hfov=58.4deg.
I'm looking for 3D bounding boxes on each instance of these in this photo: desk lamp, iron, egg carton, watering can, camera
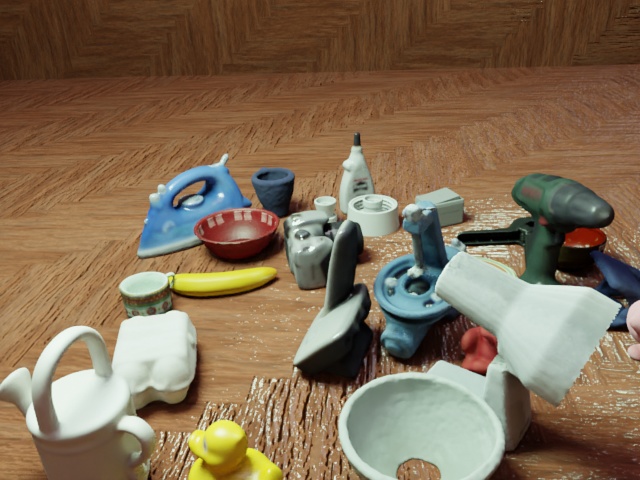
[{"bbox_3d":[0.197,0.125,0.621,0.202,0.214,0.118,18,33,35],"label":"desk lamp"},{"bbox_3d":[-0.261,-0.074,1.137,0.118,0.141,0.259,18,34,36],"label":"iron"},{"bbox_3d":[-0.217,0.155,0.760,0.107,0.069,0.150,-8,27,-9],"label":"egg carton"},{"bbox_3d":[-0.248,0.177,0.581,0.173,0.194,0.101,-3,27,0],"label":"watering can"},{"bbox_3d":[0.009,0.004,1.005,0.137,0.101,0.143,-8,27,-10],"label":"camera"}]

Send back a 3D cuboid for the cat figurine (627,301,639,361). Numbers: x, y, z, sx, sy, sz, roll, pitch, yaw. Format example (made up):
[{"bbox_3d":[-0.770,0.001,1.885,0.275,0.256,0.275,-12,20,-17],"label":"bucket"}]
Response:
[{"bbox_3d":[0.444,0.114,0.726,0.127,0.118,0.067,-1,27,4],"label":"cat figurine"}]

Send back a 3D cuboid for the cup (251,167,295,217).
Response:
[{"bbox_3d":[-0.102,-0.102,1.231,0.092,0.095,0.117,-14,29,-21],"label":"cup"}]

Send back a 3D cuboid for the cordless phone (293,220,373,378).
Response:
[{"bbox_3d":[0.018,0.076,0.766,0.094,0.185,0.148,4,28,13],"label":"cordless phone"}]

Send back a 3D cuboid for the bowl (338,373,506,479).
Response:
[{"bbox_3d":[0.102,0.219,0.597,0.167,0.075,0.167,-2,27,1],"label":"bowl"}]

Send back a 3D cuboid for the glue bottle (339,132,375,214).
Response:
[{"bbox_3d":[0.078,-0.142,1.206,0.078,0.173,0.037,-16,30,-24],"label":"glue bottle"}]

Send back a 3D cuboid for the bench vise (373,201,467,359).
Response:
[{"bbox_3d":[0.144,0.030,0.807,0.121,0.220,0.208,6,28,17],"label":"bench vise"}]

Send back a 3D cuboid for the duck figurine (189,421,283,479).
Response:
[{"bbox_3d":[-0.090,0.226,0.588,0.104,0.086,0.078,8,29,20],"label":"duck figurine"}]

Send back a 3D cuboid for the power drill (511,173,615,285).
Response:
[{"bbox_3d":[0.352,0.001,0.857,0.075,0.209,0.229,-6,27,-6],"label":"power drill"}]

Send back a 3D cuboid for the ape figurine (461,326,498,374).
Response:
[{"bbox_3d":[0.227,0.129,0.746,0.076,0.092,0.077,-15,29,-23],"label":"ape figurine"}]

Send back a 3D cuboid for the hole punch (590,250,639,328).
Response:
[{"bbox_3d":[0.451,0.069,0.844,0.101,0.091,0.108,0,27,5],"label":"hole punch"}]
